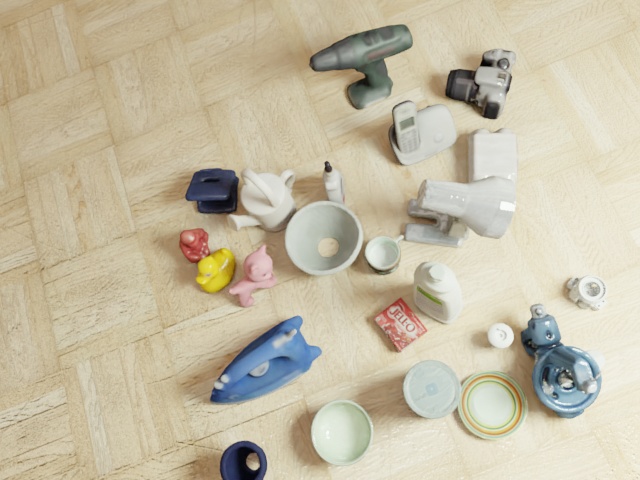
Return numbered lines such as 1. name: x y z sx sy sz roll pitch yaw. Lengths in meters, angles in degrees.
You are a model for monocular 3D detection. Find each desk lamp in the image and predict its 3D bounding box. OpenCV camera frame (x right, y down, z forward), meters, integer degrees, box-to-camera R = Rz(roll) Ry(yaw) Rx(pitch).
1. desk lamp: 0.271 -0.057 1.141 0.203 0.214 0.118 6 74 11

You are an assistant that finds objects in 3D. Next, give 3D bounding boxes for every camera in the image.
1. camera: 0.357 -0.361 1.282 0.136 0.101 0.143 13 75 13

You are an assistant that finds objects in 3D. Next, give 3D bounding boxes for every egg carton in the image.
1. egg carton: 0.373 -0.171 1.237 0.107 0.069 0.150 0 73 9

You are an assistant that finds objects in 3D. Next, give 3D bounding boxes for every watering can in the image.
1. watering can: -0.122 -0.087 1.225 0.100 0.194 0.173 20 77 15

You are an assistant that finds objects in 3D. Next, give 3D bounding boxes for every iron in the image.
1. iron: -0.131 0.253 1.148 0.258 0.141 0.118 -34 71 -2

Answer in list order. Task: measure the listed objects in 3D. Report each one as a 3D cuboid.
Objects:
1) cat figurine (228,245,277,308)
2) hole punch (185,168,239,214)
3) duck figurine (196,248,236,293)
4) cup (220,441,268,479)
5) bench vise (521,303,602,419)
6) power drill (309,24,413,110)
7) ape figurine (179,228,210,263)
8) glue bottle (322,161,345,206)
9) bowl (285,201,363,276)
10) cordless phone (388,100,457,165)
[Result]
1. cat figurine: -0.145 0.075 1.218 0.128 0.118 0.067 -43 71 -5
2. hole punch: -0.247 -0.120 1.310 0.108 0.091 0.101 -2 73 9
3. duck figurine: -0.234 0.060 1.255 0.077 0.086 0.105 28 79 16
4. cup: -0.129 0.447 1.113 0.092 0.095 0.117 -43 71 -5
5. bench vise: 0.422 0.218 1.028 0.121 0.220 0.207 -34 71 -2
6. power drill: 0.097 -0.383 1.274 0.229 0.209 0.075 -26 70 1
7. ape figurine: -0.284 0.005 1.277 0.076 0.092 0.078 28 79 16
8. glue bottle: 0.027 -0.126 1.224 0.037 0.173 0.078 -5 72 8
9. bowl: 0.011 0.004 1.238 0.167 0.075 0.167 -3 73 9
10. cordless phone: 0.218 -0.249 1.225 0.147 0.185 0.094 -27 70 0
